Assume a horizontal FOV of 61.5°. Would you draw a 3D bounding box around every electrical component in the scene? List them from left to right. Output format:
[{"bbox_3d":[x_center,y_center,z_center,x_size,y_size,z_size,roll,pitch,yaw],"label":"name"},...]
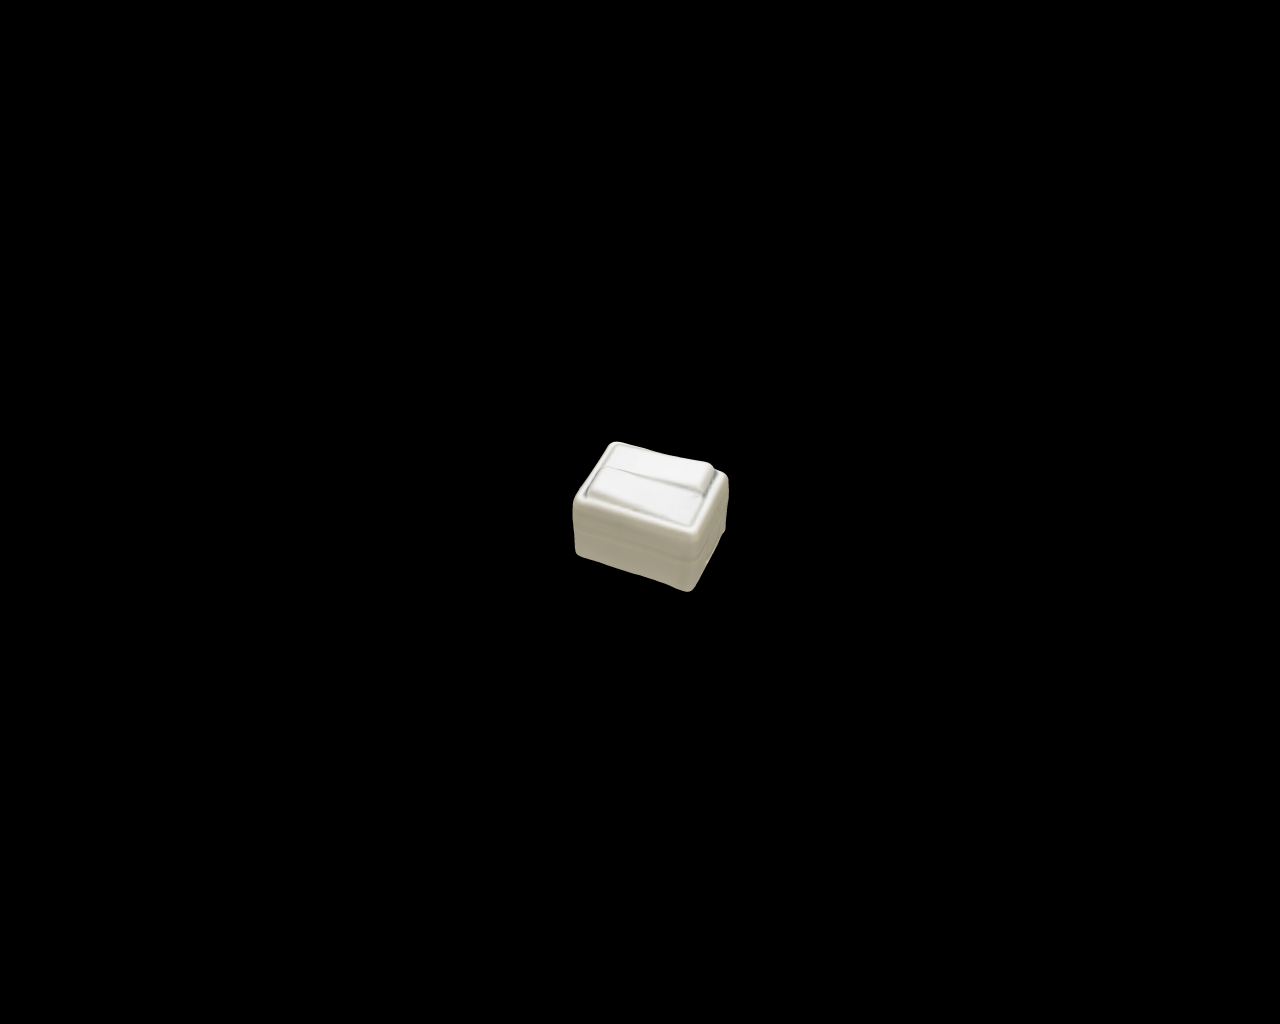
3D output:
[{"bbox_3d":[0.001,-0.003,0.650,0.096,0.061,0.062,17,48,16],"label":"electrical component"}]
